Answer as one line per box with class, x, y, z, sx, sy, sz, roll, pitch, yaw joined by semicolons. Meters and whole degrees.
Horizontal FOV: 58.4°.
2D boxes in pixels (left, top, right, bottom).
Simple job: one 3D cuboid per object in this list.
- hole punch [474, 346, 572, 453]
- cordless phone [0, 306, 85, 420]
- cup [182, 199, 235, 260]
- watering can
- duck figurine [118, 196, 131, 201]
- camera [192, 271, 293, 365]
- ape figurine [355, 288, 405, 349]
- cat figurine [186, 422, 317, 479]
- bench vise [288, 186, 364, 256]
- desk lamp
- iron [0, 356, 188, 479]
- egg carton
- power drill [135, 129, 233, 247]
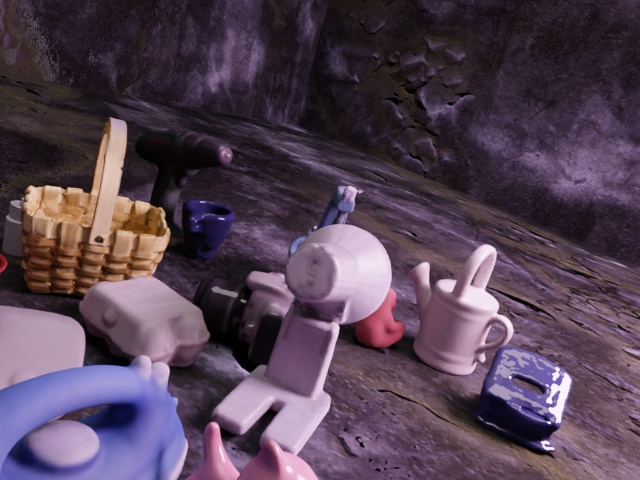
hole punch;0.268;0.204;0.749;0.108;0.091;0.101;22;17;18
cordless phone;-0.280;0.067;0.502;0.148;0.185;0.094;9;18;-24
cup;-0.205;-0.011;0.989;0.091;0.095;0.118;18;17;7
watering can;0.210;0.094;0.871;0.172;0.194;0.101;20;17;13
duck figurine;-0.334;-0.031;0.945;0.104;0.086;0.078;28;20;35
camera;-0.093;0.085;0.774;0.136;0.101;0.143;17;16;3
ape figurine;0.092;0.114;0.873;0.076;0.092;0.077;0;23;-44
cat figurine;-0.051;0.191;0.437;0.127;0.118;0.067;28;20;34
bench vise;-0.002;0.002;0.921;0.122;0.220;0.206;7;19;-30
desk lamp;-0.007;0.092;0.634;0.117;0.213;0.204;20;17;13
iron;-0.181;0.147;0.415;0.118;0.141;0.259;25;18;27
egg carton;-0.209;0.097;0.677;0.149;0.069;0.107;27;19;31
power drill;-0.256;-0.099;1.028;0.228;0.208;0.076;27;20;32
